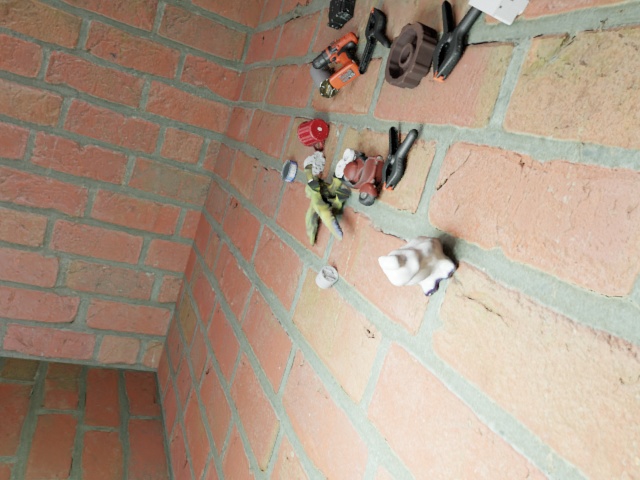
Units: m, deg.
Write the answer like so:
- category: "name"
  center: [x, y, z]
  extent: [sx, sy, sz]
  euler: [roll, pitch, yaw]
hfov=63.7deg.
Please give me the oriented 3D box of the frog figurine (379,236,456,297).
- category: "frog figurine"
  center: [0.183, 0.044, 1.066]
  extent: [0.135, 0.159, 0.125]
  euler: [-35, 46, 55]

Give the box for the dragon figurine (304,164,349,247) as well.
- category: "dragon figurine"
  center: [0.005, -0.082, 1.620]
  extent: [0.237, 0.122, 0.420]
  euler: [104, 164, -45]
